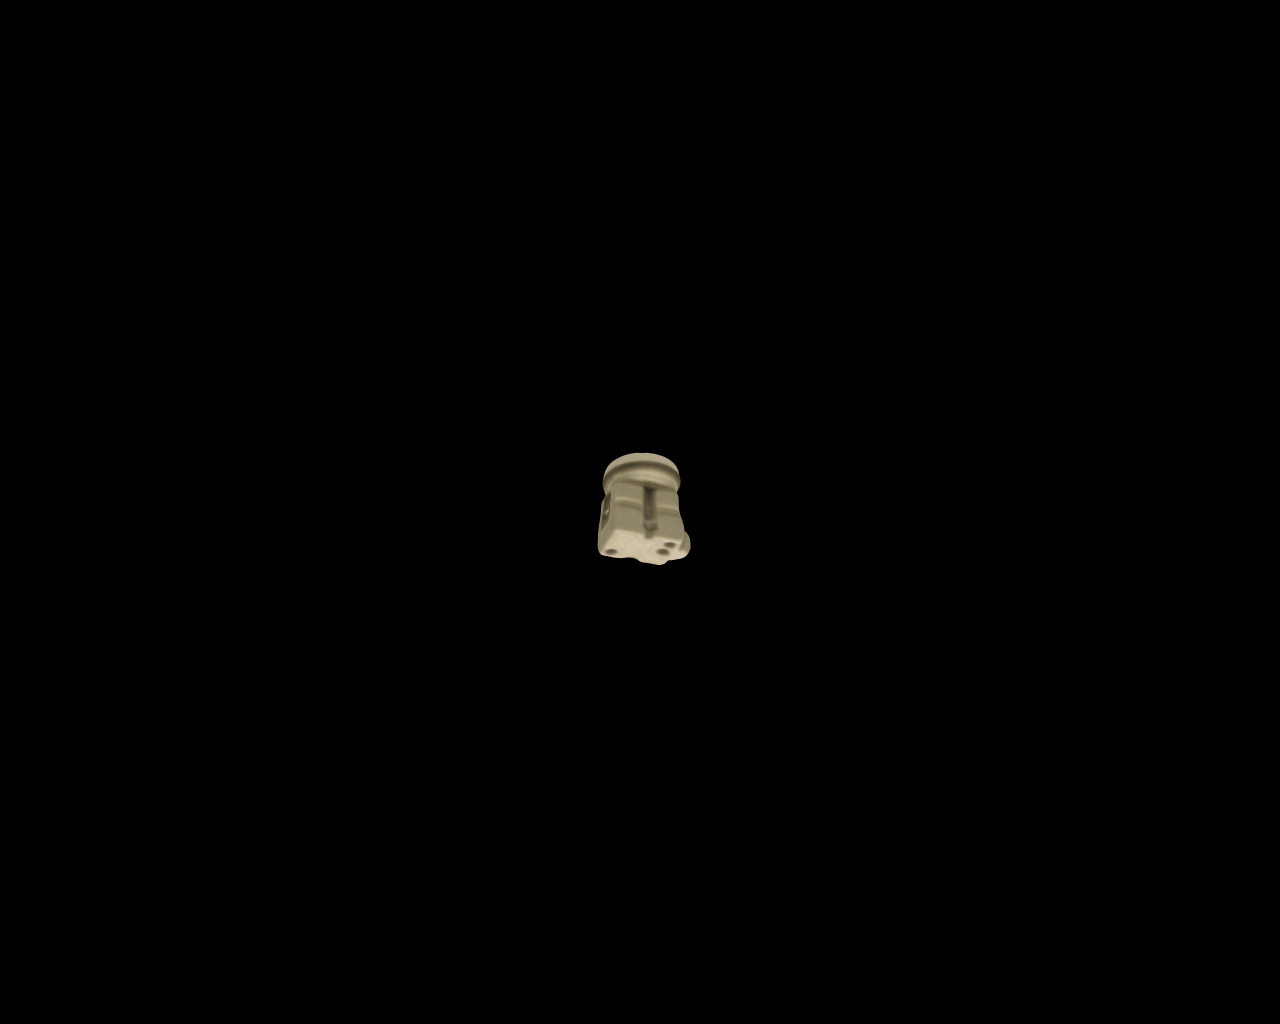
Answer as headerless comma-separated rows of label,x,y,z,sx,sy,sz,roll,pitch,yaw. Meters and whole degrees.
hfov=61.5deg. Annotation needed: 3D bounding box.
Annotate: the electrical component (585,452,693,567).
electrical component,0.001,-0.003,0.650,0.066,0.055,0.048,11,-32,-18
